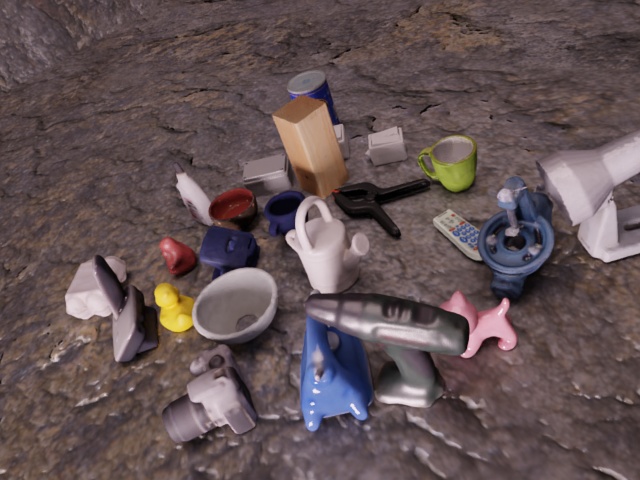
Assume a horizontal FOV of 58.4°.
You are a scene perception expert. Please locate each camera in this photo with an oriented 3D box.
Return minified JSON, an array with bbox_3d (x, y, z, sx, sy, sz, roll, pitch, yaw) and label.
[{"bbox_3d":[-0.191,0.256,0.938,0.137,0.101,0.142,-26,41,-6],"label":"camera"}]

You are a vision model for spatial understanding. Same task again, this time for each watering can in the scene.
[{"bbox_3d":[0.011,0.002,1.055,0.172,0.194,0.101,-6,43,17],"label":"watering can"}]

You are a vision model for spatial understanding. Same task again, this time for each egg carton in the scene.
[{"bbox_3d":[-0.484,0.102,1.248,0.107,0.069,0.150,-10,42,13],"label":"egg carton"}]

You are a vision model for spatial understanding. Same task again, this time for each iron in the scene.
[{"bbox_3d":[0.007,0.164,0.924,0.118,0.142,0.258,-15,41,7],"label":"iron"}]

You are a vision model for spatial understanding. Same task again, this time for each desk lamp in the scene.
[{"bbox_3d":[0.464,-0.073,0.933,0.203,0.214,0.117,-17,41,5],"label":"desk lamp"}]

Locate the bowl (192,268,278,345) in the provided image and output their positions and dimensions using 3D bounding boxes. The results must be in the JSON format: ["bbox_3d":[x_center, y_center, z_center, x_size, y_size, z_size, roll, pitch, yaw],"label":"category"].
[{"bbox_3d":[-0.148,0.135,1.069,0.167,0.075,0.167,-12,42,11],"label":"bowl"}]

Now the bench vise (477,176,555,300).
[{"bbox_3d":[0.323,-0.038,0.949,0.121,0.220,0.207,-1,45,22],"label":"bench vise"}]

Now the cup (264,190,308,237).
[{"bbox_3d":[-0.065,-0.033,1.200,0.091,0.095,0.118,4,47,26],"label":"cup"}]

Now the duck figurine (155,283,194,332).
[{"bbox_3d":[-0.292,0.125,1.131,0.077,0.086,0.104,-35,43,-15],"label":"duck figurine"}]

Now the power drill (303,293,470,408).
[{"bbox_3d":[0.106,0.157,0.839,0.229,0.209,0.075,-1,45,22],"label":"power drill"}]

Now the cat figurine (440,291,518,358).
[{"bbox_3d":[0.237,0.123,0.891,0.127,0.118,0.067,-16,41,6],"label":"cat figurine"}]

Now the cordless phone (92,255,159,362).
[{"bbox_3d":[-0.390,0.128,1.093,0.094,0.185,0.147,-26,41,-5],"label":"cordless phone"}]

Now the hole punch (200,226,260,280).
[{"bbox_3d":[-0.186,0.024,1.192,0.101,0.091,0.108,-8,43,15],"label":"hole punch"}]

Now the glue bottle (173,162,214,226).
[{"bbox_3d":[-0.296,-0.110,1.319,0.077,0.173,0.037,18,54,36],"label":"glue bottle"}]

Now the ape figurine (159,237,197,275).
[{"bbox_3d":[-0.315,0.028,1.240,0.076,0.092,0.078,-6,43,17],"label":"ape figurine"}]
